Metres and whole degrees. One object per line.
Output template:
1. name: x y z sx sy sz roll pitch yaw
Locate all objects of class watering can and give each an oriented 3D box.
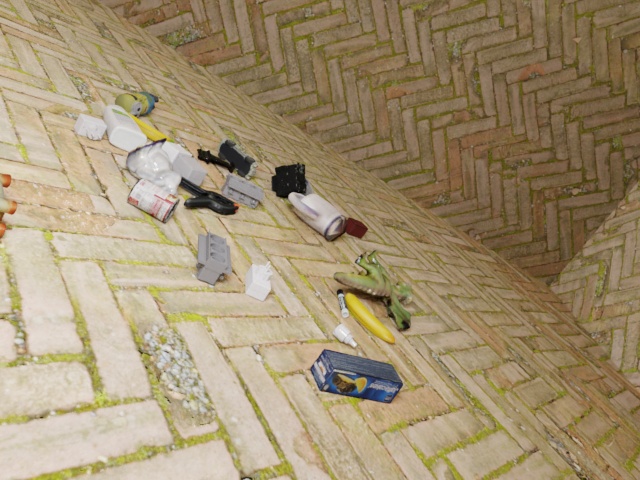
1. watering can: 0.006 -0.093 1.846 0.226 0.103 0.347 39 10 15

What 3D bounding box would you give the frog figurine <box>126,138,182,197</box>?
1. frog figurine: -0.435 -0.178 1.370 0.138 0.122 0.158 -85 154 -80

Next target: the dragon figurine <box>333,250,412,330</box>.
1. dragon figurine: 0.185 0.160 1.511 0.245 0.120 0.412 46 22 13
